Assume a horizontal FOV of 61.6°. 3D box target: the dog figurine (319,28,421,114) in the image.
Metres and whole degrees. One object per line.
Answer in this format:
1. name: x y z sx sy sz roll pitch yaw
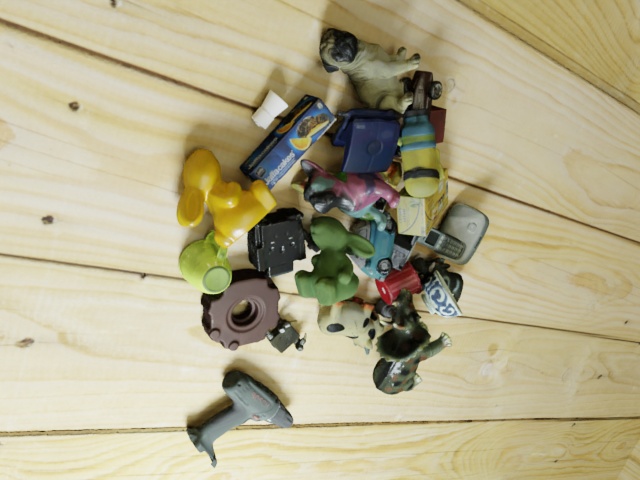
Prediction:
1. dog figurine: 0.080 -0.316 1.060 0.190 0.121 0.172 2 107 -16

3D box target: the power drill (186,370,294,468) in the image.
1. power drill: -0.185 0.420 1.233 0.207 0.086 0.231 -35 123 -8

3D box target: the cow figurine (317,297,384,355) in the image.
1. cow figurine: 0.078 0.202 1.288 0.195 0.086 0.127 14 98 -37

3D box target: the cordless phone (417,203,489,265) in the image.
1. cordless phone: 0.313 -0.031 1.326 0.184 0.089 0.146 22 100 -31

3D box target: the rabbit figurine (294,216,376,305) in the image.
1. rabbit figurine: 0.034 0.033 1.103 0.159 0.121 0.170 -10 103 -26

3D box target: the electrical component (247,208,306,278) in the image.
1. electrical component: -0.090 0.008 1.117 0.115 0.058 0.134 -15 118 -23

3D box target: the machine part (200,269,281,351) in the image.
1. machine part: -0.165 0.146 1.136 0.179 0.056 0.179 -13 116 -27

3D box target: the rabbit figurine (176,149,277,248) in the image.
1. rabbit figurine: -0.193 -0.081 0.992 0.162 0.122 0.173 -40 105 -15

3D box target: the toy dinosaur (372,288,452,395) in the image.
1. toy dinosaur: 0.191 0.307 1.329 0.192 0.131 0.404 -13 135 -34

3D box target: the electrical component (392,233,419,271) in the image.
1. electrical component: 0.197 0.007 1.251 0.075 0.048 0.119 -53 163 -39

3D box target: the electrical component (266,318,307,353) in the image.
1. electrical component: -0.077 0.218 1.226 0.078 0.045 0.102 -38 125 -12

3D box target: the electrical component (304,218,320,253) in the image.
1. electrical component: -0.002 -0.004 1.185 0.063 0.021 0.093 -44 127 -6

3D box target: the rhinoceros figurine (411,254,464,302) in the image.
1. rhinoceros figurine: 0.303 0.100 1.382 0.190 0.073 0.112 24 99 -36

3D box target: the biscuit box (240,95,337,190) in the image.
1. biscuit box: -0.063 -0.187 1.041 0.202 0.063 0.059 -49 125 -3

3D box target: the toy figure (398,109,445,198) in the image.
1. toy figure: 0.199 -0.177 1.097 0.089 0.082 0.180 -21 107 -51

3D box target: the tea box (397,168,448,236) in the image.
1. tea box: 0.233 -0.090 1.211 0.169 0.068 0.098 -43 133 -49

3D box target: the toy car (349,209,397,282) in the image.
1. toy car: 0.113 0.010 1.214 0.103 0.109 0.161 4 102 -6

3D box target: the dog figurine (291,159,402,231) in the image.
1. dog figurine: 0.055 -0.119 1.118 0.219 0.191 0.108 19 139 -11

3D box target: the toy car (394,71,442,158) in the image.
1. toy car: 0.205 -0.256 1.149 0.053 0.089 0.201 -21 124 -42

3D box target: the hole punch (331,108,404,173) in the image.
1. hole punch: 0.094 -0.194 1.056 0.142 0.092 0.115 -1 150 -22
